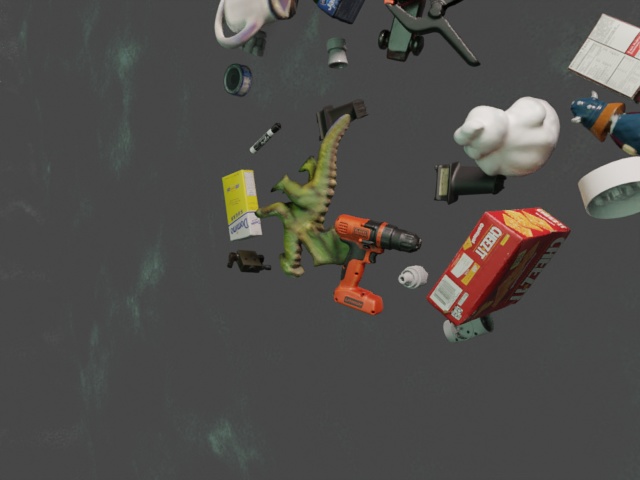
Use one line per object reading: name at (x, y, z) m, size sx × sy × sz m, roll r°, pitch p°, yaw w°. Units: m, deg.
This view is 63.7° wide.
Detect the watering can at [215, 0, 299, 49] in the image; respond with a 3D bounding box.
watering can at (-0.153, -0.619, 1.263) m, size 0.224 × 0.102 × 0.354 m, roll -4°, pitch 65°, yaw 29°

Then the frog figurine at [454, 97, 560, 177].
frog figurine at (0.295, -0.164, 0.808) m, size 0.135 × 0.160 × 0.124 m, roll -47°, pitch 62°, yaw 34°

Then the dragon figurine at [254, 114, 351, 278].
dragon figurine at (0.004, -0.058, 1.153) m, size 0.244 × 0.123 × 0.403 m, roll 51°, pitch 126°, yaw 10°
